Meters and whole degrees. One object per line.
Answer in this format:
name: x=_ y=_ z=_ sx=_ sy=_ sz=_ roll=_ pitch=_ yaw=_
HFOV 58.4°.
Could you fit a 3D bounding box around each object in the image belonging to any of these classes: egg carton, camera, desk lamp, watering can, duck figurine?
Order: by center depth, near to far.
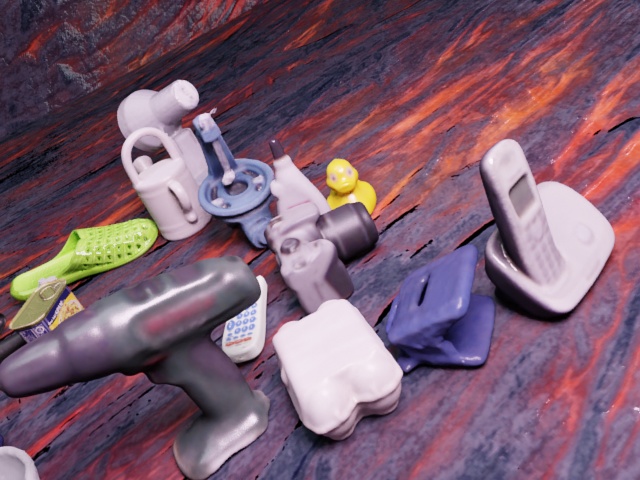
egg carton: x=0.013 y=0.126 z=0.578 sx=0.107 sy=0.069 sz=0.150 roll=-28 pitch=31 yaw=-7
camera: x=0.007 y=0.003 z=0.740 sx=0.137 sy=0.101 sz=0.143 roll=-26 pitch=31 yaw=-4
duck figurine: x=0.037 y=-0.084 z=0.866 sx=0.077 sy=0.086 sz=0.104 roll=-21 pitch=31 yaw=4
watering can: x=-0.279 y=-0.104 z=1.002 sx=0.172 sy=0.194 sz=0.101 roll=3 pitch=40 yaw=36
desk lamp: x=-0.276 y=-0.209 z=1.141 sx=0.202 sy=0.214 sz=0.118 roll=0 pitch=39 yaw=34

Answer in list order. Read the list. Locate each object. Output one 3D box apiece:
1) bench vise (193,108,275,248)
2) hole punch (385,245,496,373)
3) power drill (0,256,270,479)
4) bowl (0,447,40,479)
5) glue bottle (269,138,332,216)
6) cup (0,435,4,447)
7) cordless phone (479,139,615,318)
bench vise: x=-0.158 y=-0.102 z=0.893 sx=0.122 sy=0.220 sz=0.206 roll=-41 pitch=35 yaw=-26
hole punch: x=0.116 y=0.067 z=0.578 sx=0.100 sy=0.091 sz=0.109 roll=-6 pitch=35 yaw=27
power drill: x=-0.141 y=0.127 z=0.544 sx=0.230 sy=0.209 sz=0.075 roll=-36 pitch=33 yaw=-20
bowl: x=-0.335 y=0.291 z=0.552 sx=0.167 sy=0.075 sz=0.167 roll=-17 pitch=32 yaw=11
glue bottle: x=-0.034 y=-0.064 z=0.799 sx=0.078 sy=0.173 sz=0.037 roll=-24 pitch=31 yaw=0
cup: x=-0.414 y=0.229 z=0.680 sx=0.117 sy=0.095 sz=0.091 roll=-14 pitch=32 yaw=15
cordless phone: x=0.219 y=-0.031 z=0.568 sx=0.093 sy=0.185 sz=0.148 roll=11 pitch=45 yaw=44
